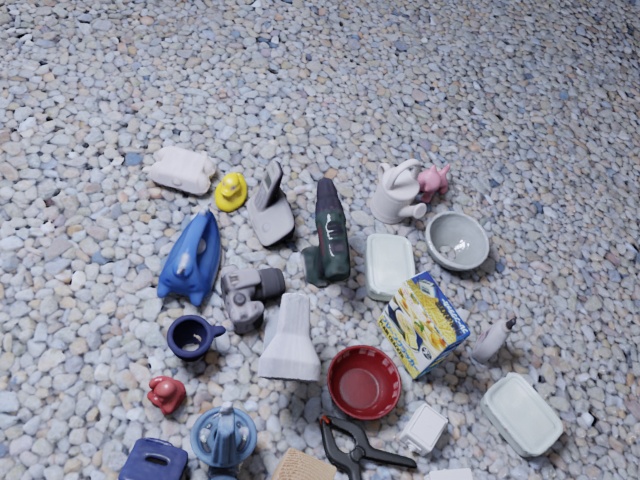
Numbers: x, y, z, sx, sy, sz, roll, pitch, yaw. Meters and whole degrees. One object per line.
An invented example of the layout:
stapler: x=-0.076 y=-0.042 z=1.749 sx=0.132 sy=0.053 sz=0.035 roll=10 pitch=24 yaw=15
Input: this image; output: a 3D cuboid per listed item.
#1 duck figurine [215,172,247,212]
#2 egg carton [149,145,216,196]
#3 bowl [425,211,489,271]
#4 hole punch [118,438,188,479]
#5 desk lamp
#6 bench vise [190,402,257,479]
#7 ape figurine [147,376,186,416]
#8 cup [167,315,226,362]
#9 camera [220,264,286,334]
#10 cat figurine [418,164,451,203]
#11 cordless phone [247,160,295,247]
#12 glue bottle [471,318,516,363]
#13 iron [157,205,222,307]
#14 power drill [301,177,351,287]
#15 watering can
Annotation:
duck figurine: x=-0.215 y=-0.131 z=1.398 sx=0.077 sy=0.086 sz=0.105 roll=23 pitch=57 yaw=2
egg carton: x=-0.335 y=-0.168 z=1.403 sx=0.150 sy=0.069 sz=0.107 roll=15 pitch=57 yaw=-3
bowl: x=0.334 y=0.014 z=1.439 sx=0.167 sy=0.074 sz=0.167 roll=6 pitch=58 yaw=-9
hole punch: x=-0.302 y=0.415 z=1.044 sx=0.108 sy=0.091 sz=0.101 roll=16 pitch=57 yaw=-3
desk lamp: x=-0.063 y=0.209 z=1.149 sx=0.118 sy=0.213 sz=0.203 roll=7 pitch=58 yaw=-8
bench vise: x=-0.159 y=0.381 z=1.020 sx=0.122 sy=0.219 sz=0.207 roll=-15 pitch=63 yaw=-20
ape figurine: x=-0.299 y=0.297 z=1.115 sx=0.076 sy=0.092 sz=0.077 roll=-7 pitch=61 yaw=-16
cup: x=-0.253 y=0.209 z=1.177 sx=0.118 sy=0.095 sz=0.091 roll=-11 pitch=62 yaw=-19
camera: x=-0.142 y=0.113 z=1.257 sx=0.137 sy=0.101 sz=0.143 roll=-11 pitch=62 yaw=-19
cat figurine: x=0.298 y=-0.159 z=1.510 sx=0.128 sy=0.117 sz=0.067 roll=-33 pitch=71 yaw=-27
cordless phone: x=-0.107 y=-0.085 z=1.335 sx=0.094 sy=0.185 sz=0.147 roll=-17 pitch=64 yaw=-21
glue bottle: x=0.394 y=0.212 z=1.274 sx=0.037 sy=0.173 sz=0.078 roll=29 pitch=58 yaw=6
iron: x=-0.276 y=0.008 z=1.267 sx=0.118 sy=0.141 sz=0.258 roll=14 pitch=57 yaw=-4
power drill: x=0.012 y=0.005 z=1.293 sx=0.076 sy=0.208 sz=0.229 roll=-4 pitch=60 yaw=-15
watering can: x=0.202 y=-0.127 z=1.424 sx=0.172 sy=0.194 sz=0.101 roll=39 pitch=59 yaw=12
